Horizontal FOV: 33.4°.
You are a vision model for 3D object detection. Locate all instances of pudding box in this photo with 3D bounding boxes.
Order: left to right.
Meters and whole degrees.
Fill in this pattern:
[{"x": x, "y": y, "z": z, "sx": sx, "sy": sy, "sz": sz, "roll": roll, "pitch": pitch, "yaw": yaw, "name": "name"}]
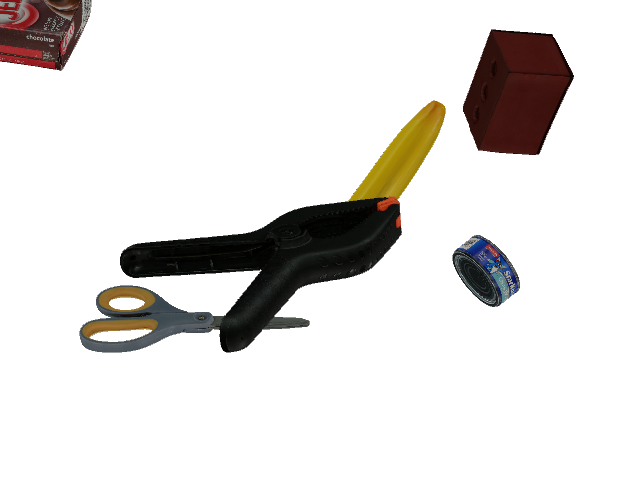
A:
[{"x": -0.242, "y": -0.186, "z": 0.876, "sx": 0.090, "sy": 0.039, "sz": 0.113, "roll": 9, "pitch": 35, "yaw": -2, "name": "pudding box"}]

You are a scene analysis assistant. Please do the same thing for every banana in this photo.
[{"x": 0.053, "y": -0.042, "z": 0.975, "sx": 0.037, "sy": 0.197, "sz": 0.070, "roll": 37, "pitch": -17, "yaw": -5, "name": "banana"}]

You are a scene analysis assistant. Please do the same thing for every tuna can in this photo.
[{"x": 0.198, "y": 0.038, "z": 1.285, "sx": 0.033, "sy": 0.086, "sz": 0.086, "roll": -36, "pitch": 10, "yaw": -15, "name": "tuna can"}]

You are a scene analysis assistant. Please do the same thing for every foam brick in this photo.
[{"x": 0.145, "y": -0.110, "z": 0.794, "sx": 0.051, "sy": 0.053, "sz": 0.078, "roll": 0, "pitch": -44, "yaw": -14, "name": "foam brick"}]

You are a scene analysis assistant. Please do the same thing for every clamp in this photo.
[{"x": -0.033, "y": 0.008, "z": 0.783, "sx": 0.209, "sy": 0.036, "sz": 0.165, "roll": -24, "pitch": 32, "yaw": -34, "name": "clamp"}]

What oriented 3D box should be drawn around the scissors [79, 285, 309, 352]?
[{"x": -0.119, "y": 0.064, "z": 0.975, "sx": 0.201, "sy": 0.016, "sz": 0.096, "roll": -8, "pitch": 35, "yaw": -15, "name": "scissors"}]
